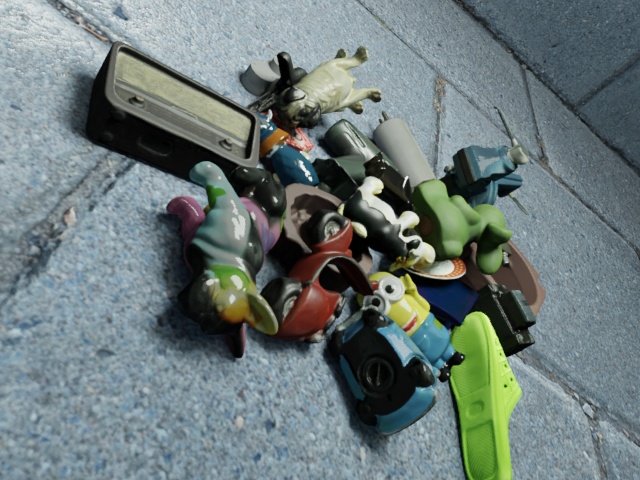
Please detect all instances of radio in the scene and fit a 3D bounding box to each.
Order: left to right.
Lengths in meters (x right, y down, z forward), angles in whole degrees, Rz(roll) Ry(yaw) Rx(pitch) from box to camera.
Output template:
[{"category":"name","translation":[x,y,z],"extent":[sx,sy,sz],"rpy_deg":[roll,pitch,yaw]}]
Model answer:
[{"category":"radio","translation":[-0.196,-0.161,0.746],"extent":[0.229,0.073,0.131],"rpy_deg":[22,44,-30]}]

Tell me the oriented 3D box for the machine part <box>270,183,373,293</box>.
[{"category":"machine part","translation":[-0.002,-0.002,0.809],"extent":[0.179,0.056,0.179],"rpy_deg":[26,40,-25]}]

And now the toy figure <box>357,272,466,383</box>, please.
[{"category":"toy figure","translation":[0.128,0.126,0.795],"extent":[0.180,0.089,0.082],"rpy_deg":[45,64,0]}]

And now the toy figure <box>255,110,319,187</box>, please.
[{"category":"toy figure","translation":[-0.065,-0.138,0.867],"extent":[0.064,0.058,0.154],"rpy_deg":[-37,89,-32]}]

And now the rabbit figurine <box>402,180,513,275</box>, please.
[{"category":"rabbit figurine","translation":[0.246,-0.025,0.885],"extent":[0.170,0.121,0.159],"rpy_deg":[-7,33,-27]}]

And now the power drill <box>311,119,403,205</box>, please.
[{"category":"power drill","translation":[0.079,-0.109,0.969],"extent":[0.232,0.086,0.207],"rpy_deg":[50,41,0]}]

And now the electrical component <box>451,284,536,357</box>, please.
[{"category":"electrical component","translation":[0.292,0.140,0.904],"extent":[0.058,0.134,0.115],"rpy_deg":[5,52,-43]}]

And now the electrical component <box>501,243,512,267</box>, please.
[{"category":"electrical component","translation":[0.332,0.006,1.017],"extent":[0.063,0.021,0.094],"rpy_deg":[25,43,-27]}]

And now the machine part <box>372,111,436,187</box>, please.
[{"category":"machine part","translation":[0.176,-0.167,1.119],"extent":[0.079,0.079,0.243],"rpy_deg":[1,57,-45]}]

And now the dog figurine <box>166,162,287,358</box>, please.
[{"category":"dog figurine","translation":[-0.095,0.025,0.654],"extent":[0.191,0.108,0.219],"rpy_deg":[0,61,-48]}]

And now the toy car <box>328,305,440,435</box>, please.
[{"category":"toy car","translation":[0.089,0.171,0.716],"extent":[0.162,0.109,0.102],"rpy_deg":[55,12,29]}]

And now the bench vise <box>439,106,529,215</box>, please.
[{"category":"bench vise","translation":[0.309,-0.113,0.997],"extent":[0.240,0.223,0.129],"rpy_deg":[2,56,-42]}]

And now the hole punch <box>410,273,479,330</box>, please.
[{"category":"hole punch","translation":[0.186,0.100,0.877],"extent":[0.116,0.092,0.142],"rpy_deg":[47,40,5]}]

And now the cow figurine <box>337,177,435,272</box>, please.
[{"category":"cow figurine","translation":[0.103,-0.009,0.813],"extent":[0.167,0.068,0.098],"rpy_deg":[44,39,0]}]

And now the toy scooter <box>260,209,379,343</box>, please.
[{"category":"toy scooter","translation":[0.009,0.063,0.699],"extent":[0.135,0.075,0.184],"rpy_deg":[39,75,-27]}]

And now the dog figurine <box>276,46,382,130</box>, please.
[{"category":"dog figurine","translation":[-0.012,-0.257,0.960],"extent":[0.190,0.172,0.121],"rpy_deg":[-27,96,-20]}]

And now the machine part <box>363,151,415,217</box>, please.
[{"category":"machine part","translation":[0.128,-0.091,0.923],"extent":[0.138,0.039,0.084],"rpy_deg":[37,48,-37]}]

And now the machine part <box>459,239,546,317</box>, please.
[{"category":"machine part","translation":[0.335,0.072,1.051],"extent":[0.201,0.087,0.201],"rpy_deg":[53,37,5]}]
